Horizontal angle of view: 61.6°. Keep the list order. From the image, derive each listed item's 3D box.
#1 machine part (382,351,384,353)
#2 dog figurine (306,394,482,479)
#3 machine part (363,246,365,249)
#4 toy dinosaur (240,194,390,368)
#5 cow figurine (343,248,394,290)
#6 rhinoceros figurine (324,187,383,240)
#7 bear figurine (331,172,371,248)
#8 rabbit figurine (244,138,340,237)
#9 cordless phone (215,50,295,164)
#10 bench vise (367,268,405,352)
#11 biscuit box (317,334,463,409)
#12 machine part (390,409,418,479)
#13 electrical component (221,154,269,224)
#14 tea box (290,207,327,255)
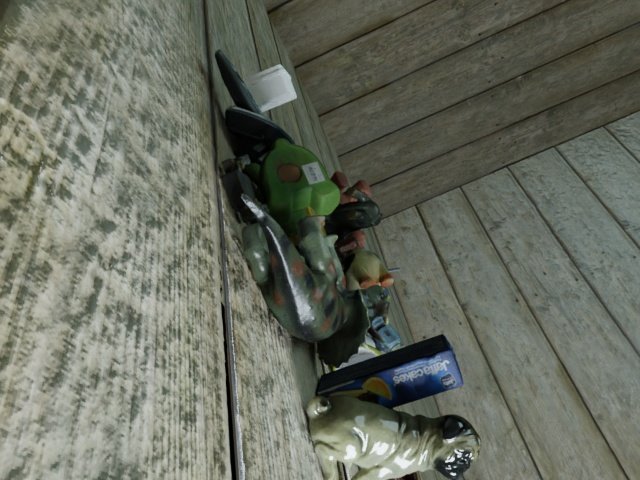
[{"bbox_3d":[0.139,0.233,1.343,0.079,0.079,0.243,3,63,-80],"label":"machine part"},{"bbox_3d":[0.096,0.244,0.694,0.172,0.191,0.121,59,12,-34],"label":"dog figurine"},{"bbox_3d":[0.061,0.016,1.407,0.201,0.087,0.201,60,11,-32],"label":"machine part"},{"bbox_3d":[-0.012,0.078,0.748,0.404,0.131,0.192,29,38,-66],"label":"toy dinosaur"},{"bbox_3d":[0.064,0.095,1.052,0.194,0.085,0.127,108,-29,-42],"label":"cow figurine"},{"bbox_3d":[0.036,-0.038,1.089,0.112,0.190,0.073,24,55,-44],"label":"rhinoceros figurine"},{"bbox_3d":[0.062,-0.035,1.202,0.120,0.132,0.196,15,44,-41],"label":"bear figurine"},{"bbox_3d":[-0.063,-0.072,0.873,0.159,0.121,0.170,57,-21,19],"label":"rabbit figurine"},{"bbox_3d":[-0.126,-0.228,0.932,0.184,0.089,0.146,64,8,8],"label":"cordless phone"},{"bbox_3d":[0.115,0.154,1.196,0.240,0.129,0.224,87,-19,-54],"label":"bench vise"},{"bbox_3d":[0.100,0.202,0.778,0.063,0.203,0.059,-57,125,-78],"label":"biscuit box"},{"bbox_3d":[0.114,0.368,0.882,0.179,0.056,0.179,-19,90,-76],"label":"machine part"},{"bbox_3d":[-0.104,-0.069,0.762,0.078,0.045,0.102,33,35,-72],"label":"electrical component"},{"bbox_3d":[-0.014,0.030,0.974,0.098,0.068,0.169,46,22,-69],"label":"tea box"}]
